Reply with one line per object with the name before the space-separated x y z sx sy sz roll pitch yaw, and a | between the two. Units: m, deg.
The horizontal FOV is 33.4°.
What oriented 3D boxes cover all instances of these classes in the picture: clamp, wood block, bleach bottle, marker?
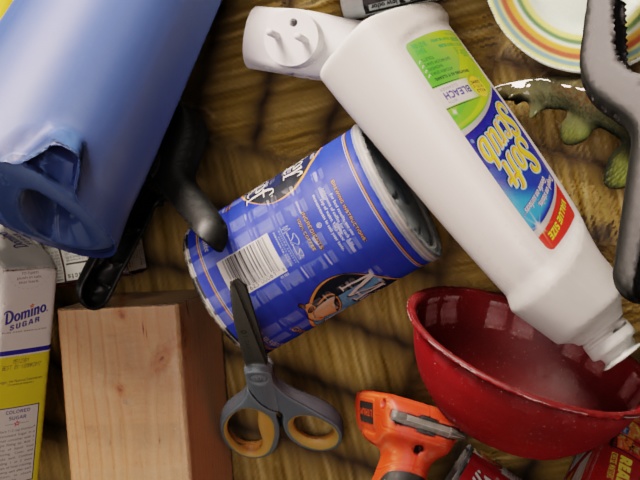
clamp | 0.217 -0.086 0.608 0.165 0.036 0.210 -25 63 26
wood block | -0.119 0.143 0.755 0.090 0.090 0.206 -3 93 15
bleach bottle | 0.110 -0.031 0.660 0.251 0.102 0.068 53 129 10
clamp | -0.119 -0.033 0.724 0.120 0.039 0.171 -27 44 16
marker | 0.074 -0.169 0.719 0.121 0.020 0.020 -9 92 15

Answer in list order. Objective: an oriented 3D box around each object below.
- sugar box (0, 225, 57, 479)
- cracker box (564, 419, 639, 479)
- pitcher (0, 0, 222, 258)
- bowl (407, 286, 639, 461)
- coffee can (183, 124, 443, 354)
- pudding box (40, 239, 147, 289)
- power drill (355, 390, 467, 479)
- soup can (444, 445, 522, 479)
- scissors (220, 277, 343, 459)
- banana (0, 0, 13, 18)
sugar box | -0.228 0.080 0.761 0.093 0.048 0.176 35 120 46
cracker box | 0.235 0.212 0.628 0.214 0.164 0.072 35 121 10
pitcher | -0.149 -0.119 0.694 0.149 0.145 0.242 15 68 22
bowl | 0.122 0.087 0.657 0.162 0.162 0.055 22 108 12
coffee can | -0.005 0.001 0.709 0.140 0.102 0.103 -31 86 15
pudding box | -0.182 -0.023 0.786 0.090 0.039 0.113 -9 93 15
power drill | 0.031 0.196 0.701 0.057 0.185 0.187 16 80 -11
soup can | 0.124 0.193 0.708 0.102 0.068 0.068 33 101 9
scissors | -0.022 0.092 0.704 0.096 0.016 0.202 8 140 -5
banana | -0.199 -0.188 0.782 0.069 0.037 0.198 30 102 -8
